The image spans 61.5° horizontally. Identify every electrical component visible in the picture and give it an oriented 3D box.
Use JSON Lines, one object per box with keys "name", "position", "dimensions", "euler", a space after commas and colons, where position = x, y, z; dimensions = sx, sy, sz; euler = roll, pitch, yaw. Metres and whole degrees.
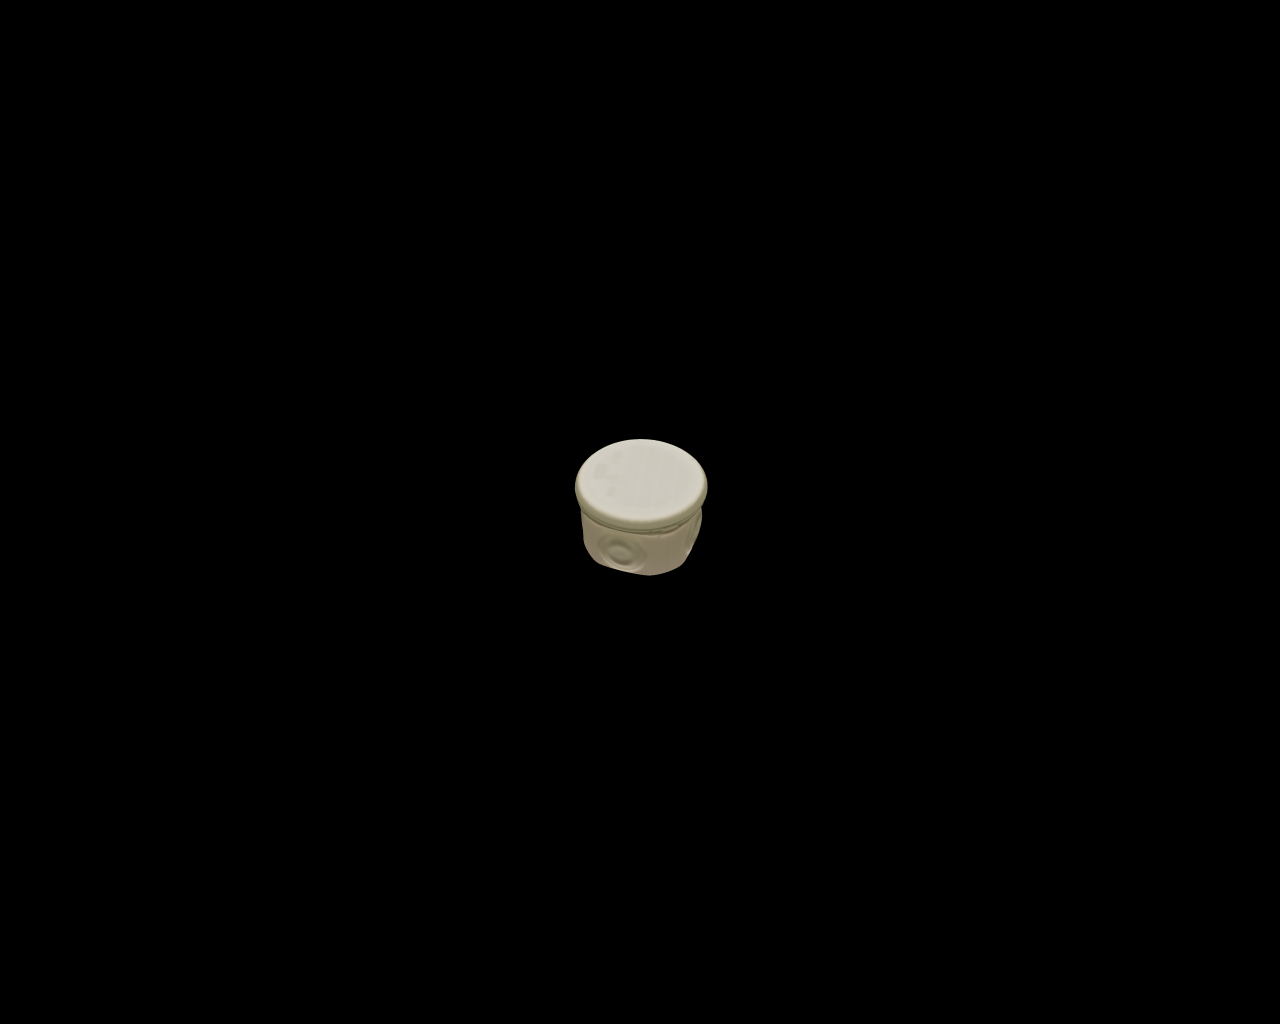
{"name": "electrical component", "position": [0.001, -0.003, 0.650], "dimensions": [0.080, 0.050, 0.080], "euler": [0, 42, 0]}
